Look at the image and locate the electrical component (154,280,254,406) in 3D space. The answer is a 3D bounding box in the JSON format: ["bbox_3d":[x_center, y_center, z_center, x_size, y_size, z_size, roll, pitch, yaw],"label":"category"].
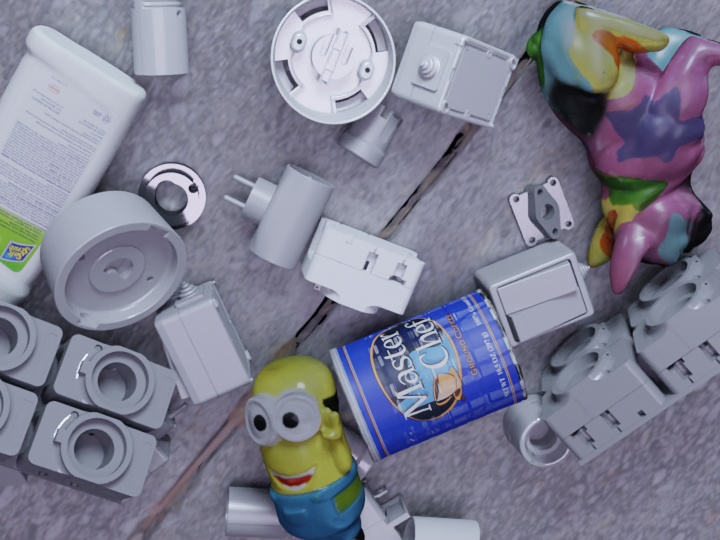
[{"bbox_3d":[-0.136,0.056,0.898,0.061,0.061,0.096,-23,106,-1],"label":"electrical component"}]

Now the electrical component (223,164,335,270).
[{"bbox_3d":[-0.073,-0.052,0.889,0.079,0.043,0.077,26,100,-5],"label":"electrical component"}]

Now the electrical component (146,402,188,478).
[{"bbox_3d":[-0.183,0.131,0.919,0.077,0.047,0.065,-38,106,3],"label":"electrical component"}]

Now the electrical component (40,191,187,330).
[{"bbox_3d":[-0.198,-0.012,0.848,0.108,0.060,0.108,-23,141,-21],"label":"electrical component"}]

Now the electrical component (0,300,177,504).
[{"bbox_3d":[-0.246,0.098,0.826,0.186,0.060,0.105,24,65,-21],"label":"electrical component"}]

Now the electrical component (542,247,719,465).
[{"bbox_3d":[0.239,0.067,0.905,0.186,0.105,0.060,-40,99,20],"label":"electrical component"}]

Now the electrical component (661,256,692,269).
[{"bbox_3d":[0.299,0.007,0.955,0.062,0.048,0.048,18,101,-5],"label":"electrical component"}]

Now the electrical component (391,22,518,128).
[{"bbox_3d":[0.069,-0.156,0.854,0.096,0.061,0.061,5,109,-52],"label":"electrical component"}]

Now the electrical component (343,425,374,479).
[{"bbox_3d":[-0.012,0.160,0.955,0.046,0.040,0.040,35,97,-8],"label":"electrical component"}]

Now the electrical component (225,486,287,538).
[{"bbox_3d":[-0.078,0.216,0.957,0.081,0.043,0.043,5,104,-9],"label":"electrical component"}]

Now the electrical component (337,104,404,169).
[{"bbox_3d":[0.009,-0.113,0.887,0.040,0.040,0.046,31,93,-14],"label":"electrical component"}]

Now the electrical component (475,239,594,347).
[{"bbox_3d":[0.157,0.018,0.929,0.096,0.061,0.061,-22,106,-2],"label":"electrical component"}]

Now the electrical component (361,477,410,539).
[{"bbox_3d":[0.000,0.223,0.971,0.081,0.042,0.063,-32,103,1],"label":"electrical component"}]

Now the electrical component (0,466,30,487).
[{"bbox_3d":[-0.305,0.144,0.884,0.062,0.096,0.061,-8,66,-6],"label":"electrical component"}]

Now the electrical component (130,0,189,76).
[{"bbox_3d":[-0.157,-0.195,0.840,0.043,0.043,0.081,-3,105,-7],"label":"electrical component"}]

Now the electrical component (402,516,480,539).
[{"bbox_3d":[0.065,0.268,0.964,0.064,0.099,0.099,11,103,-4],"label":"electrical component"}]

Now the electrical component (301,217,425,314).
[{"bbox_3d":[0.000,0.000,0.908,0.089,0.050,0.055,20,100,-12],"label":"electrical component"}]

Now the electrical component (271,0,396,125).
[{"bbox_3d":[-0.023,-0.169,0.854,0.099,0.064,0.099,-2,105,-7],"label":"electrical component"}]

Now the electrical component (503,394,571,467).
[{"bbox_3d":[0.162,0.146,0.969,0.055,0.047,0.055,-2,105,-7],"label":"electrical component"}]
